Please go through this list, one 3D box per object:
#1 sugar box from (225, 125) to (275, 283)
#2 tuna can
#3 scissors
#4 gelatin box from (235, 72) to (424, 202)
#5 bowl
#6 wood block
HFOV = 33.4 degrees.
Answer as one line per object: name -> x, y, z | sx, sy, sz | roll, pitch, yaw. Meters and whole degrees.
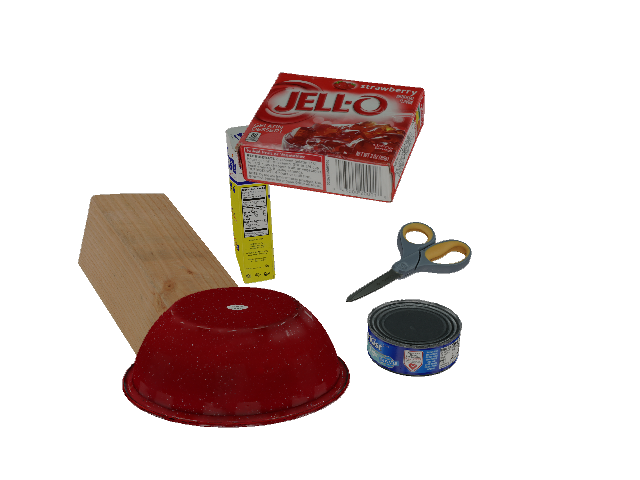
sugar box -> -0.088, -0.045, 1.321 | 0.048, 0.176, 0.093 | -9, 24, -9
tuna can -> 0.085, 0.088, 0.974 | 0.086, 0.034, 0.086 | 1, 25, -1
scissors -> 0.084, 0.021, 1.204 | 0.201, 0.016, 0.096 | -12, 42, -35
gelatin box -> 0.007, -0.060, 0.597 | 0.089, 0.030, 0.073 | 10, 44, 16
bowl -> -0.059, 0.072, 0.750 | 0.162, 0.055, 0.162 | 0, 16, 0
wood block -> -0.164, 0.042, 1.090 | 0.090, 0.091, 0.206 | -3, 34, -35
